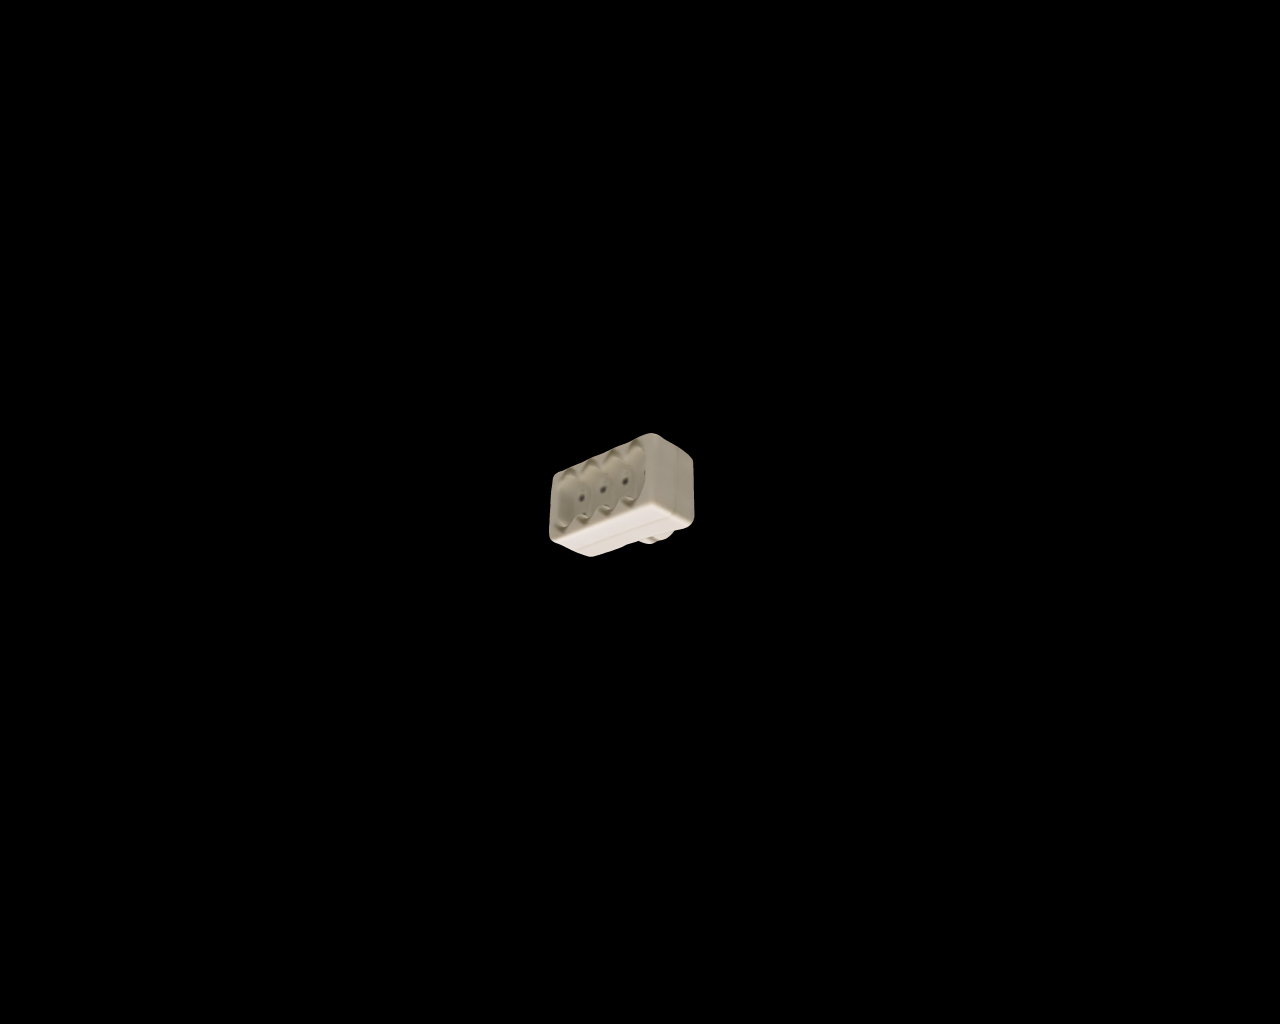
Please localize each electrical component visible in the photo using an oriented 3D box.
[{"bbox_3d":[0.001,-0.003,0.650,0.083,0.047,0.075,-20,-32,36],"label":"electrical component"}]
